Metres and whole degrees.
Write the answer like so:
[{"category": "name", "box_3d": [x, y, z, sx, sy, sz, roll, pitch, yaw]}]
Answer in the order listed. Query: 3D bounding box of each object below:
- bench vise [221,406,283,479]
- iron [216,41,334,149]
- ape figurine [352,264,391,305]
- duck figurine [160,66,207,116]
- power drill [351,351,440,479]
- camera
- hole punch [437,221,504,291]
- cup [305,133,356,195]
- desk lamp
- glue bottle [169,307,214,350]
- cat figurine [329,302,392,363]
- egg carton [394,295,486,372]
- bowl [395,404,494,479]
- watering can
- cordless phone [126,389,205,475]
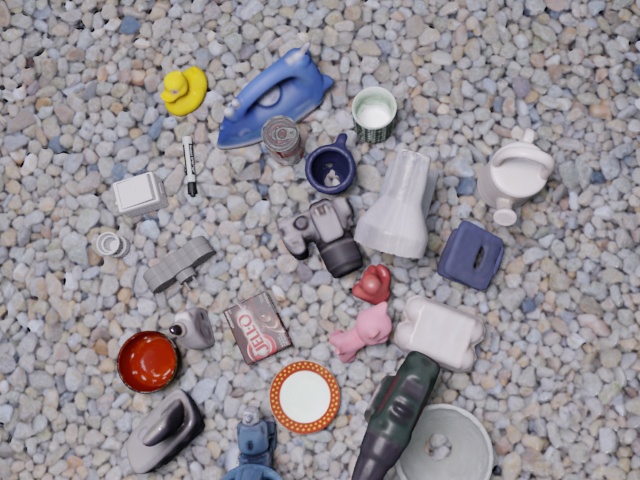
[{"category": "bench vise", "box_3d": [-0.125, 0.391, 0.936, 0.121, 0.220, 0.207, -22, 81, 1]}, {"category": "iron", "box_3d": [-0.104, -0.268, 1.069, 0.258, 0.141, 0.118, -38, 81, -2]}, {"category": "ape figurine", "box_3d": [0.094, 0.081, 1.029, 0.078, 0.092, 0.076, -22, 81, 1]}, {"category": "duck figurine", "box_3d": [-0.270, -0.301, 1.115, 0.077, 0.086, 0.104, 37, 86, 9]}, {"category": "power drill", "box_3d": [0.119, 0.290, 0.938, 0.075, 0.208, 0.230, 28, 85, 8]}, {"category": "camera", "box_3d": [0.010, 0.004, 1.042, 0.143, 0.101, 0.137, -24, 81, 1]}, {"category": "hole punch", "box_3d": [0.274, 0.028, 1.024, 0.101, 0.091, 0.109, 21, 84, 7]}, {"category": "cup", "box_3d": [0.026, -0.134, 1.064, 0.091, 0.095, 0.118, 19, 84, 7]}, {"category": "desk lamp", "box_3d": [0.138, -0.062, 0.985, 0.118, 0.213, 0.203, 15, 83, 7]}, {"category": "glue bottle", "box_3d": [-0.230, 0.156, 1.001, 0.037, 0.173, 0.078, -17, 81, 2]}, {"category": "cat figurine", "box_3d": [0.076, 0.164, 1.005, 0.128, 0.118, 0.067, -34, 80, -1]}, {"category": "egg carton", "box_3d": [0.212, 0.167, 1.019, 0.150, 0.069, 0.107, 20, 84, 7]}, {"category": "bowl", "box_3d": [0.208, 0.364, 0.988, 0.167, 0.075, 0.167, -1, 82, 4]}, {"category": "watering can", "box_3d": [0.340, -0.110, 0.987, 0.101, 0.194, 0.173, -4, 81, 4]}, {"category": "cordless phone", "box_3d": [-0.283, 0.335, 0.973, 0.094, 0.185, 0.147, 42, 87, 9]}]
